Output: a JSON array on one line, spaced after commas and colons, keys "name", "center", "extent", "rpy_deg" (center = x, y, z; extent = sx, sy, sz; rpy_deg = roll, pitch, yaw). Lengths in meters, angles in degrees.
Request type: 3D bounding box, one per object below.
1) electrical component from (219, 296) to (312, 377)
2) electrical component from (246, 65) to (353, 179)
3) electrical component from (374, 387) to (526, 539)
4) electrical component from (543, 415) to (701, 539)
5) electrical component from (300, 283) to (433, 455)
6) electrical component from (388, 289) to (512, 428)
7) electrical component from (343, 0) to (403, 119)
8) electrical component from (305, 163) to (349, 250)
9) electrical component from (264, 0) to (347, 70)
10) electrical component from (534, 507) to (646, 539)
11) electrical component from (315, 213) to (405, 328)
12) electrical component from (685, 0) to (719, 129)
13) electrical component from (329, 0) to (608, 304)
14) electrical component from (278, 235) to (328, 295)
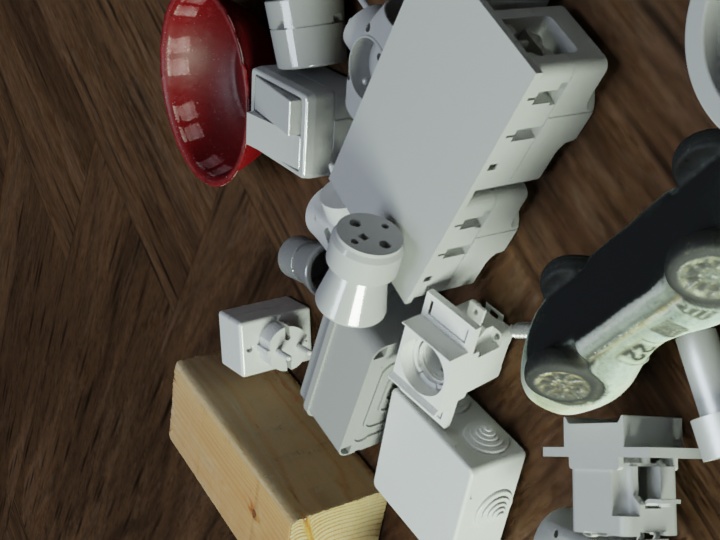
[{"name": "electrical component", "center": [-0.067, 0.058, 0.870], "extent": [0.077, 0.066, 0.047], "rpy_deg": [23, 120, 53]}, {"name": "electrical component", "center": [-0.044, -0.111, 0.776], "extent": [0.096, 0.061, 0.061], "rpy_deg": [36, 129, 48]}, {"name": "electrical component", "center": [0.058, 0.131, 0.709], "extent": [0.100, 0.048, 0.099], "rpy_deg": [44, 135, 42]}, {"name": "electrical component", "center": [0.138, 0.109, 0.564], "extent": [0.081, 0.042, 0.063], "rpy_deg": [-16, 70, 60]}, {"name": "electrical component", "center": [0.012, 0.062, 0.732], "extent": [0.057, 0.078, 0.113], "rpy_deg": [51, 140, 33]}, {"name": "electrical component", "center": [0.058, 0.052, 0.666], "extent": [0.042, 0.064, 0.081], "rpy_deg": [41, 133, 33]}, {"name": "electrical component", "center": [0.014, -0.142, 0.687], "extent": [0.079, 0.044, 0.077], "rpy_deg": [59, 144, 28]}, {"name": "electrical component", "center": [-0.005, -0.039, 0.742], "extent": [0.077, 0.043, 0.079], "rpy_deg": [40, 157, 45]}, {"name": "electrical component", "center": [-0.036, -0.167, 0.751], "extent": [0.055, 0.055, 0.047], "rpy_deg": [17, 118, 55]}, {"name": "electrical component", "center": [0.138, 0.182, 0.601], "extent": [0.077, 0.043, 0.079], "rpy_deg": [13, 106, 56]}, {"name": "electrical component", "center": [0.000, 0.000, 0.640], "extent": [0.045, 0.045, 0.055], "rpy_deg": [51, 139, 37]}, {"name": "electrical component", "center": [0.186, -0.090, 0.403], "extent": [0.108, 0.060, 0.108], "rpy_deg": [-6, 82, 47]}, {"name": "electrical component", "center": [0.057, -0.082, 0.623], "extent": [0.105, 0.060, 0.186], "rpy_deg": [59, 144, 27]}, {"name": "electrical component", "center": [-0.035, -0.005, 0.822], "extent": [0.065, 0.044, 0.044], "rpy_deg": [22, 119, 59]}]
